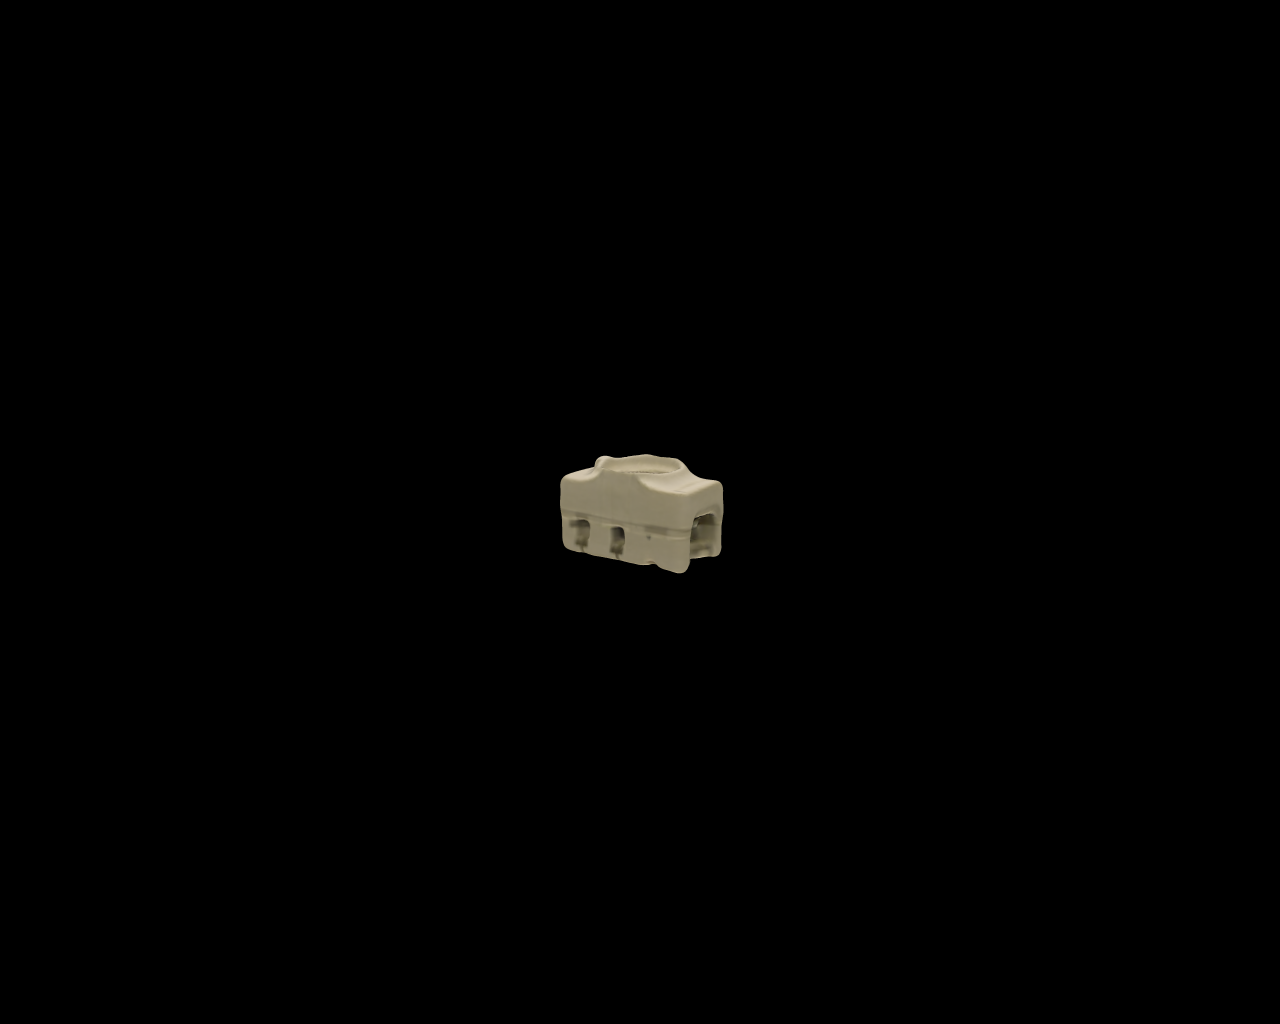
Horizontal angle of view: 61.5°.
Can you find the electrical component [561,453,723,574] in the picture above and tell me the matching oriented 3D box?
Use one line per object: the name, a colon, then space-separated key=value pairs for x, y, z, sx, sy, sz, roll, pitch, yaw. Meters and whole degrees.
electrical component: x=0.001 y=-0.003 z=0.650 sx=0.089 sy=0.055 sz=0.050 roll=10 pitch=18 yaw=33
